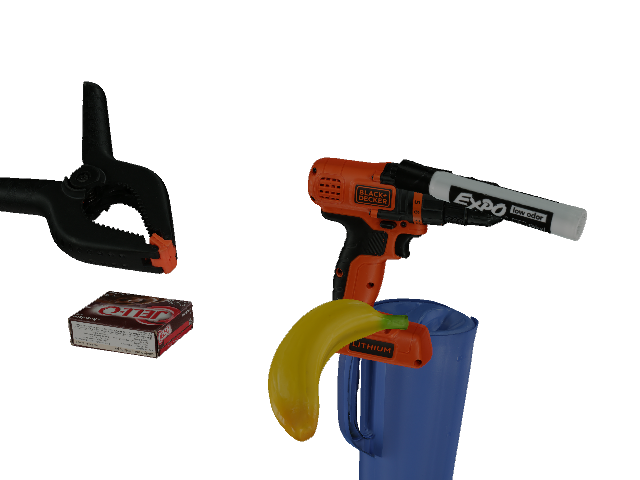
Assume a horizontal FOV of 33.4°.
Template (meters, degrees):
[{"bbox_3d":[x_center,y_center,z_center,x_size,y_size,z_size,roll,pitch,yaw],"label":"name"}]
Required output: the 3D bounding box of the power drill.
[{"bbox_3d":[0.075,0.020,0.984,0.185,0.188,0.057,10,19,16],"label":"power drill"}]

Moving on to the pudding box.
[{"bbox_3d":[-0.213,0.094,1.204,0.114,0.039,0.090,4,18,19],"label":"pudding box"}]

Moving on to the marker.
[{"bbox_3d":[0.097,-0.026,0.632,0.121,0.020,0.020,18,8,26],"label":"marker"}]

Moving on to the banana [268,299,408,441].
[{"bbox_3d":[0.002,0.085,0.796,0.070,0.037,0.197,8,24,24],"label":"banana"}]

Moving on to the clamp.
[{"bbox_3d":[-0.179,-0.045,0.837,0.210,0.036,0.164,28,58,26],"label":"clamp"}]

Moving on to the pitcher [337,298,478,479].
[{"bbox_3d":[0.097,0.197,1.239,0.149,0.243,0.145,6,14,7],"label":"pitcher"}]
